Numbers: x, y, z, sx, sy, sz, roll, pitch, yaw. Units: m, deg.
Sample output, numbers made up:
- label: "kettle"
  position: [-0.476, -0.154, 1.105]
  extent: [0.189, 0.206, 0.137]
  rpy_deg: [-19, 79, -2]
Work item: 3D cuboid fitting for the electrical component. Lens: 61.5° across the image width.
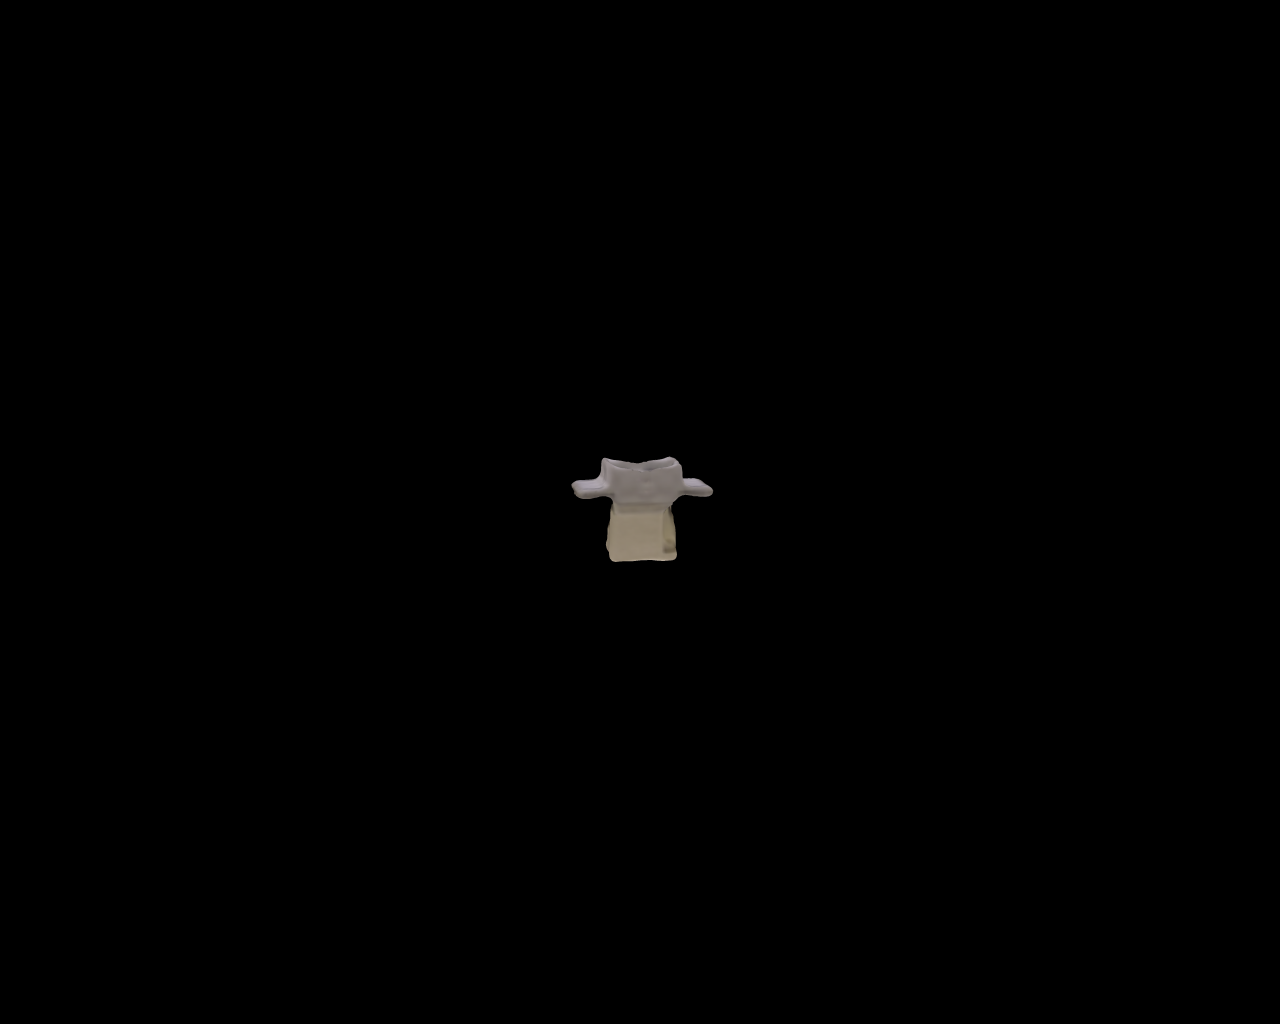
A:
- label: "electrical component"
  position: [0.001, -0.003, 0.650]
  extent: [0.081, 0.063, 0.042]
  rpy_deg: [-1, 11, -7]
